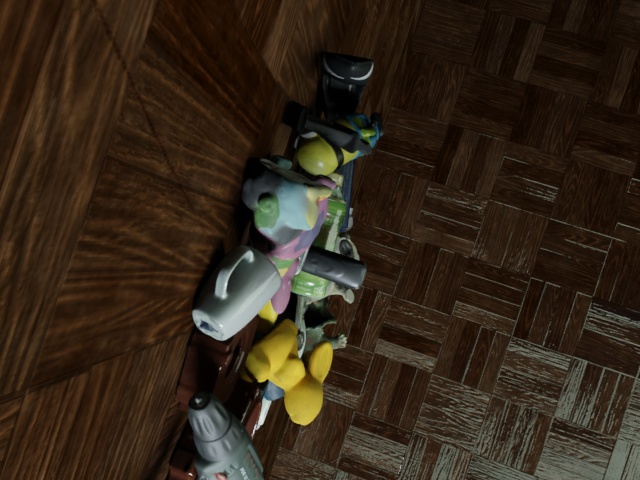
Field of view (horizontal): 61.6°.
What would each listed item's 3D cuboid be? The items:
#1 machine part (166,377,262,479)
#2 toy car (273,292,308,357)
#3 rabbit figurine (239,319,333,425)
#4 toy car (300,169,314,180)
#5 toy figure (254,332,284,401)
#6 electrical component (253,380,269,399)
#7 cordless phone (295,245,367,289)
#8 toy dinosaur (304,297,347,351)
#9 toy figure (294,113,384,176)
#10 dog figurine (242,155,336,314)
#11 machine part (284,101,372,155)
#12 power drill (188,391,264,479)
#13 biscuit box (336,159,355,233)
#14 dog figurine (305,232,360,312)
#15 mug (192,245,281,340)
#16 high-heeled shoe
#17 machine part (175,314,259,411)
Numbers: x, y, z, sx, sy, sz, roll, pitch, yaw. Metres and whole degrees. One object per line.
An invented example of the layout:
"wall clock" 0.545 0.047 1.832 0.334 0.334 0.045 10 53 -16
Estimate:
"machine part" -0.166 0.334 0.879 0.201 0.087 0.201 101 9 -57
"toy car" -0.062 0.143 1.097 0.056 0.074 0.201 12 82 -59
"rabbit figurine" -0.053 0.239 0.958 0.162 0.173 0.122 -29 170 -40
"toy car" -0.020 -0.114 1.001 0.202 0.053 0.089 -70 158 -6
"toy figure" -0.108 0.235 1.054 0.058 0.064 0.154 -18 91 -48
"electrical component" -0.135 0.273 1.009 0.048 0.075 0.119 -52 163 -72
"cordless phone" -0.001 -0.003 0.887 0.088 0.184 0.146 9 100 -79
"toy dinosaur" -0.076 0.281 1.324 0.404 0.131 0.192 -54 142 7
"toy figure" 0.038 -0.169 0.925 0.180 0.089 0.082 -22 150 -35
"dog figurine" -0.063 0.002 0.751 0.191 0.109 0.219 -51 162 -74
"machine part" 0.014 -0.166 0.817 0.039 0.139 0.084 -61 -144 19
"power drill" -0.163 0.318 0.673 0.207 0.086 0.231 -57 146 -29
"biscuit box" 0.025 -0.115 1.079 0.059 0.063 0.202 -14 -115 56
"dog figurine" -0.015 0.075 1.199 0.191 0.121 0.172 -17 -146 41
"mug" -0.107 0.064 0.663 0.107 0.081 0.109 -55 168 -34
"high-heeled shoe" 0.036 -0.243 0.929 0.249 0.086 0.145 -85 -176 -74
"machine part" -0.139 0.159 0.758 0.179 0.056 0.179 18 91 -85
